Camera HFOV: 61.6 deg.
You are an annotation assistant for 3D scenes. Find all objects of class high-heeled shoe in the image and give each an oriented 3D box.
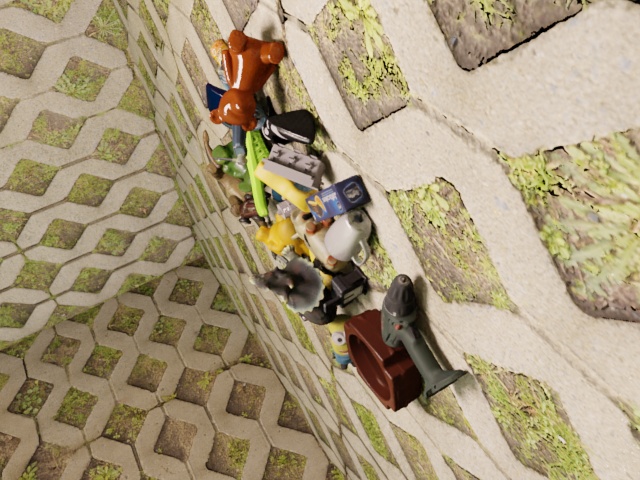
[{"bbox_3d":[-0.067,-0.219,1.173,0.249,0.086,0.145,54,162,46],"label":"high-heeled shoe"}]

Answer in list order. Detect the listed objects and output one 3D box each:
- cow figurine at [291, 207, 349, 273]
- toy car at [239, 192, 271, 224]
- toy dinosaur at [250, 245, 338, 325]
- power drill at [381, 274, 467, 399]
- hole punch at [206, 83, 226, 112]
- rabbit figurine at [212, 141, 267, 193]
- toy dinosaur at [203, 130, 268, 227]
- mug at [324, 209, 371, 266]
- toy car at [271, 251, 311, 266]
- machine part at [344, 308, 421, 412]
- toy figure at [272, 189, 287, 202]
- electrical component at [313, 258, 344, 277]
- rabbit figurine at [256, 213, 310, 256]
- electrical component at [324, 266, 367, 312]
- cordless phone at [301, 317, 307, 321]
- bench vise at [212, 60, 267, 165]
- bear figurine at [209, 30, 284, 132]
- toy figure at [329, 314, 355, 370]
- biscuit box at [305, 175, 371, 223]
[{"bbox_3d":[-0.003,-0.004,1.287,0.195,0.085,0.127,53,158,19],"label":"cow figurine"},{"bbox_3d":[-0.194,-0.094,1.557,0.202,0.053,0.089,1,75,67],"label":"toy car"},{"bbox_3d":[-0.022,0.148,1.348,0.192,0.131,0.404,45,177,43],"label":"toy dinosaur"},{"bbox_3d":[0.185,0.191,1.028,0.207,0.086,0.231,52,161,22],"label":"power drill"},{"bbox_3d":[-0.246,-0.371,1.457,0.116,0.092,0.142,52,155,22],"label":"hole punch"},{"bbox_3d":[-0.217,-0.198,1.558,0.170,0.121,0.159,51,164,21],"label":"rabbit figurine"},{"bbox_3d":[-0.254,-0.144,1.741,0.470,0.105,0.199,61,177,-12],"label":"toy dinosaur"},{"bbox_3d":[0.066,-0.005,1.094,0.109,0.081,0.107,62,154,21],"label":"mug"},{"bbox_3d":[-0.083,0.055,1.596,0.202,0.073,0.056,35,146,56],"label":"toy car"},{"bbox_3d":[0.145,0.274,1.242,0.202,0.087,0.200,43,154,44],"label":"machine part"},{"bbox_3d":[-0.091,-0.149,1.370,0.064,0.058,0.154,45,155,6],"label":"toy figure"},{"bbox_3d":[0.019,0.075,1.339,0.102,0.045,0.078,38,-165,28],"label":"electrical component"},{"bbox_3d":[-0.090,-0.004,1.463,0.162,0.122,0.173,58,161,4],"label":"rabbit figurine"},{"bbox_3d":[0.051,0.119,1.241,0.048,0.119,0.074,50,160,34],"label":"electrical component"},{"bbox_3d":[-0.024,0.136,1.571,0.147,0.089,0.184,54,148,30],"label":"cordless phone"},{"bbox_3d":[-0.188,-0.300,1.273,0.223,0.129,0.240,99,171,-73],"label":"bench vise"},{"bbox_3d":[-0.161,-0.326,1.130,0.132,0.120,0.195,-134,60,-68],"label":"bear figurine"},{"bbox_3d":[0.065,0.282,1.487,0.089,0.082,0.179,44,156,41],"label":"toy figure"},{"bbox_3d":[0.032,-0.083,1.110,0.062,0.059,0.203,65,162,-4],"label":"biscuit box"}]
